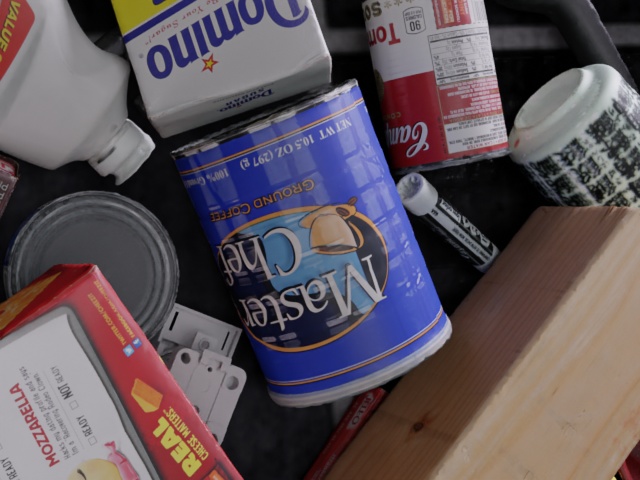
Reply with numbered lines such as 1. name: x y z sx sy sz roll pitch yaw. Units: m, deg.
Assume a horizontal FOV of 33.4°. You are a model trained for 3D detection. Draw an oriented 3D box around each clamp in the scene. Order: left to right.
1. clamp: 0.144 -0.156 0.641 0.171 0.039 0.120 16 80 -16

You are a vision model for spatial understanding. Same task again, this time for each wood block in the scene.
1. wood block: 0.108 0.086 0.572 0.090 0.091 0.206 46 74 -19

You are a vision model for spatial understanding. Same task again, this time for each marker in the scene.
1. marker: 0.083 -0.001 0.608 0.121 0.020 0.020 37 77 -42

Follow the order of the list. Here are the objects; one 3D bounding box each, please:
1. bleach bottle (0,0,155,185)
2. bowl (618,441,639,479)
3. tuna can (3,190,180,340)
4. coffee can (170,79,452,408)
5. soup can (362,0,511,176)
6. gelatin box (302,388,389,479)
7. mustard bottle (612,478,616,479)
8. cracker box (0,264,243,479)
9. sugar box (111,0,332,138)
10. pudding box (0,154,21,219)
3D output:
1. bleach bottle: -0.172 -0.127 0.502 0.102 0.068 0.250 -45 108 2
2. bowl: 0.234 0.103 0.672 0.161 0.055 0.162 0 91 -21
3. tuna can: -0.117 0.018 0.545 0.086 0.034 0.086 0 91 -21
4. coffee can: -0.004 0.001 0.552 0.102 0.103 0.140 -25 100 -19
5. soup can: 0.064 -0.092 0.595 0.068 0.069 0.102 -12 95 -21
6. gelatin box: 0.042 0.137 0.612 0.089 0.030 0.073 39 77 -18
7. mustard bottle: 0.091 0.203 0.597 0.058 0.096 0.191 45 76 -19
8. cracker box: -0.140 0.135 0.439 0.213 0.072 0.164 -39 107 -24
9. sugar box: -0.064 -0.149 0.525 0.093 0.048 0.176 -19 81 -1
10. pudding box: -0.209 -0.015 0.493 0.113 0.039 0.090 24 101 -19
